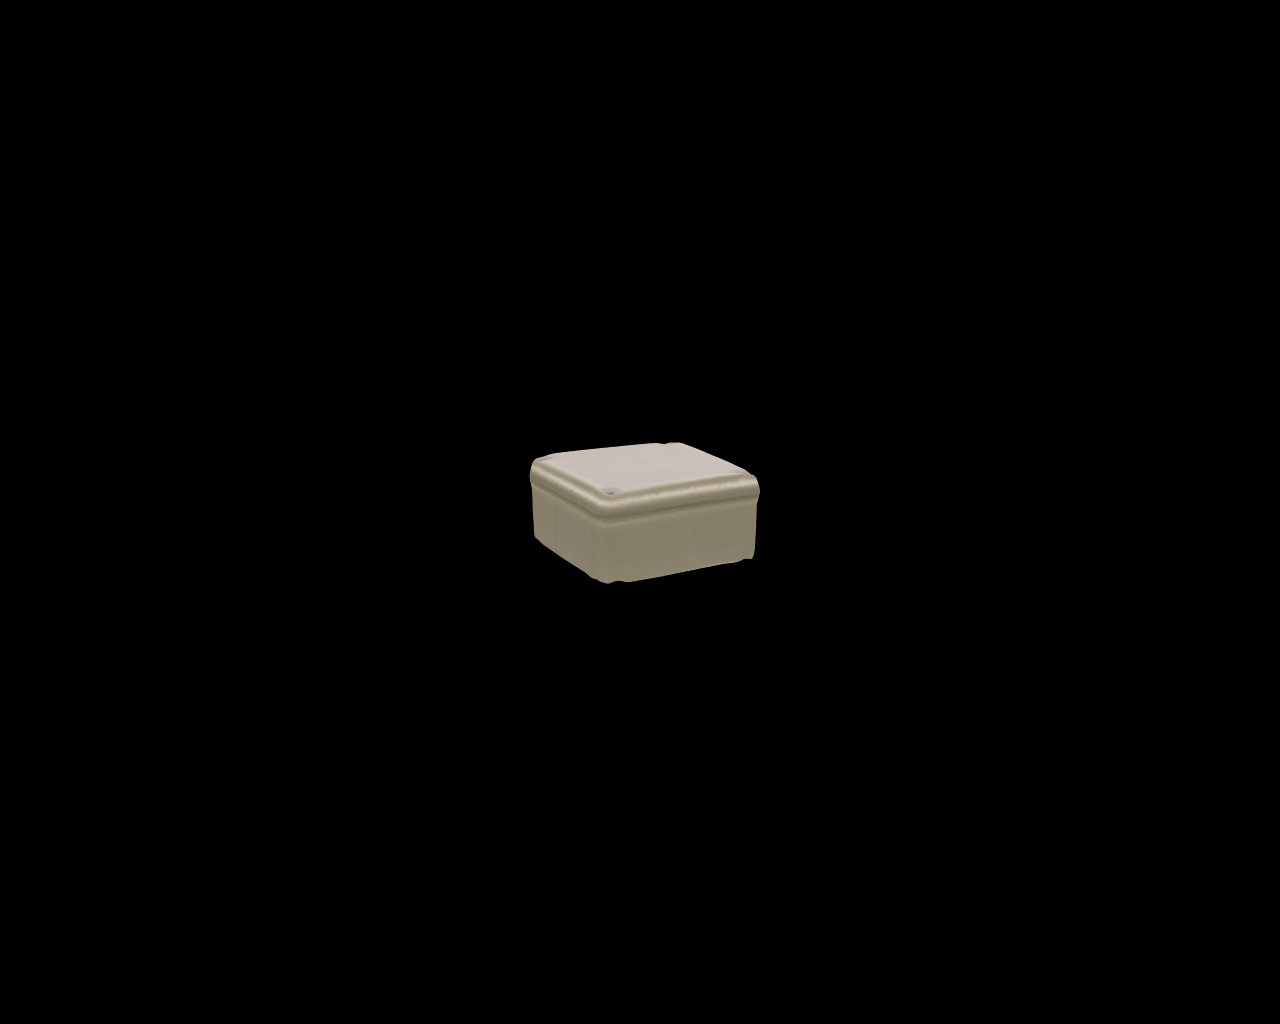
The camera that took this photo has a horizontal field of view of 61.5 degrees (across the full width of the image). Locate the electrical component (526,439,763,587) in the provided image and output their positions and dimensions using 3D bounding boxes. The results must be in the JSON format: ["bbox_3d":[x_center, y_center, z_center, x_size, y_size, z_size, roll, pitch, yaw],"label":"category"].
[{"bbox_3d":[0.001,-0.003,0.650,0.109,0.056,0.109,-8,18,-26],"label":"electrical component"}]
